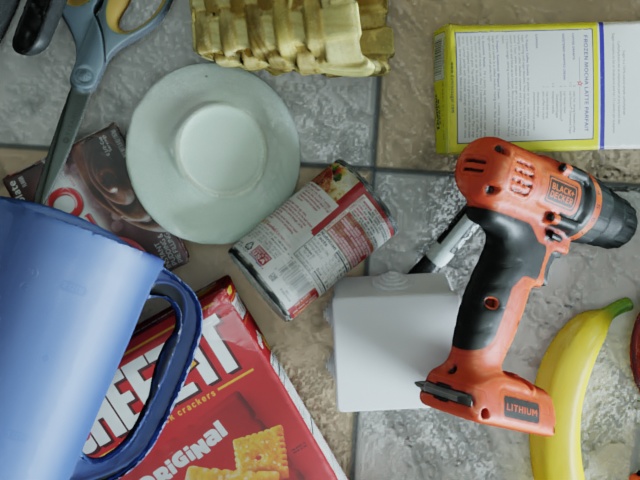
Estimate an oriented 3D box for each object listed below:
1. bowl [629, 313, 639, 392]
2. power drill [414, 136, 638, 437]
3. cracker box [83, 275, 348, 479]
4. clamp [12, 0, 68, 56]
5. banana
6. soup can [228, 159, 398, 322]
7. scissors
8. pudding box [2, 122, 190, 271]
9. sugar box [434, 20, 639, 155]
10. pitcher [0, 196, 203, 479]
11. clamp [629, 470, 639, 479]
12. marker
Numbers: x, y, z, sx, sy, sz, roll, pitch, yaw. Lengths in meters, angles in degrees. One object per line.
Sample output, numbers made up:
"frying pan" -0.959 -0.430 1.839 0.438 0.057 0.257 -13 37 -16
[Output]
"bowl" 0.312 0.087 0.773 0.162 0.055 0.162 1 109 2
"power drill" 0.145 0.037 0.735 0.184 0.057 0.187 17 85 -40
"cracker box" -0.083 0.159 0.760 0.164 0.072 0.213 -30 96 0
"clamp" -0.165 -0.201 0.701 0.039 0.171 0.120 16 129 31
"banana" 0.189 0.137 0.797 0.069 0.037 0.198 9 94 -5
"soup can" -0.005 0.001 0.749 0.102 0.068 0.068 -40 97 -8
"scissors" -0.175 -0.127 0.737 0.096 0.016 0.201 32 78 1
"pudding box" -0.157 -0.014 0.757 0.090 0.039 0.113 -27 97 -2
"sugar box" 0.173 -0.110 0.772 0.176 0.048 0.093 -2 96 -8
"pitcher" -0.188 0.101 0.662 0.149 0.144 0.243 17 85 27
"clamp" 0.343 0.201 0.815 0.210 0.036 0.164 20 92 -5
"marker" 0.103 -0.009 0.777 0.020 0.020 0.121 38 102 -7
